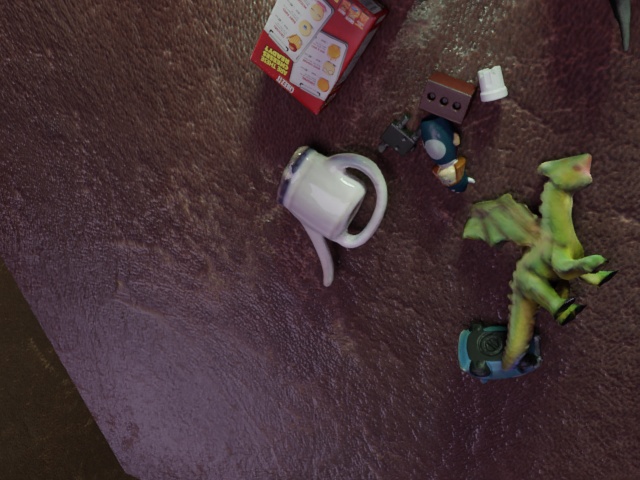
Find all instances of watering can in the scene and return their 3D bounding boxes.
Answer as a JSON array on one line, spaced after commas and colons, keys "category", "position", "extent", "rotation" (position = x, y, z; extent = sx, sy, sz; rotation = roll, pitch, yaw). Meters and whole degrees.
[{"category": "watering can", "position": [0.003, -0.053, 1.063], "extent": [0.225, 0.106, 0.340], "rotation": [36, 133, 8]}]

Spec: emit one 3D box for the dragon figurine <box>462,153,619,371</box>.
[{"category": "dragon figurine", "position": [0.352, 0.032, 0.899], "extent": [0.247, 0.123, 0.401], "rotation": [51, 132, 30]}]
